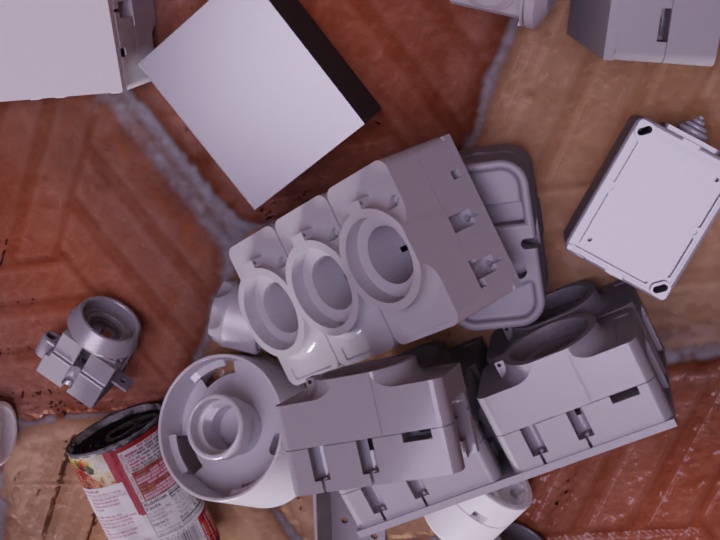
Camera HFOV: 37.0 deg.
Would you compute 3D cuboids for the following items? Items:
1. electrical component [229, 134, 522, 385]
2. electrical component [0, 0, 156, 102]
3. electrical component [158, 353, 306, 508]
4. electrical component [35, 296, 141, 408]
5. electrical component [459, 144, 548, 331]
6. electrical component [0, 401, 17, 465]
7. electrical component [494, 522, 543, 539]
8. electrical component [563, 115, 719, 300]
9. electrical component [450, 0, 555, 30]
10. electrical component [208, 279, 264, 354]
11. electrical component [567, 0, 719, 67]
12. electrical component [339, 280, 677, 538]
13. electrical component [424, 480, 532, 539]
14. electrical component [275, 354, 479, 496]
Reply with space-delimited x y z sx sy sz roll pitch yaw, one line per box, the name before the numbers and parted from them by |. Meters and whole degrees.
electrical component | 0.000 0.000 0.592 0.150 0.062 0.089 -26 90 48
electrical component | -0.203 -0.147 0.630 0.150 0.061 0.089 -2 107 13
electrical component | -0.076 0.101 0.680 0.099 0.064 0.099 -5 79 24
electrical component | -0.173 0.050 0.698 0.066 0.048 0.055 35 119 -1
electrical component | 0.075 -0.021 0.613 0.054 0.059 0.095 -7 106 14
electrical component | -0.272 0.111 0.739 0.055 0.045 0.045 2 108 12
electrical component | 0.095 0.192 0.690 0.040 0.040 0.046 29 117 2
electrical component | 0.161 -0.042 0.591 0.062 0.061 0.096 29 103 3
electrical component | 0.080 -0.168 0.554 0.051 0.080 0.080 16 110 12
electrical component | -0.060 0.032 0.668 0.062 0.043 0.043 14 110 6
electrical component | 0.148 -0.198 0.510 0.060 0.105 0.186 4 109 0
electrical component | 0.078 0.073 0.619 0.186 0.105 0.060 -24 101 18
electrical component | 0.071 0.142 0.671 0.055 0.055 0.047 35 115 -1
electrical component | 0.008 0.077 0.552 0.089 0.050 0.055 -12 91 19
